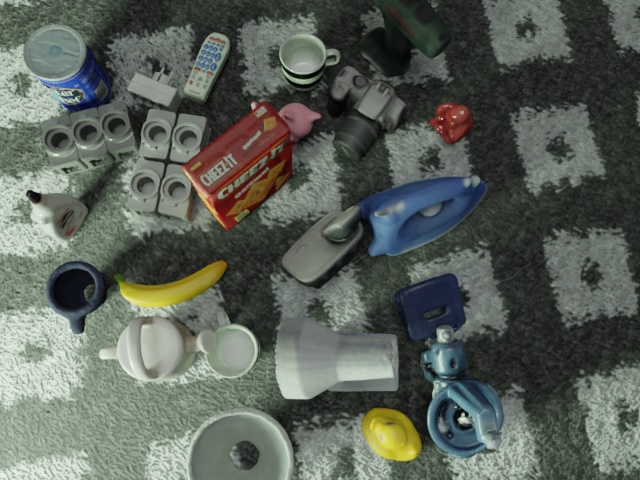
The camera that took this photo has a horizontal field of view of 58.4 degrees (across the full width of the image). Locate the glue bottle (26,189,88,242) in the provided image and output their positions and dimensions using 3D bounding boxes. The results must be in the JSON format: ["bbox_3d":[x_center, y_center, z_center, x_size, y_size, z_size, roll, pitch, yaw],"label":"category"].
[{"bbox_3d":[-0.439,-0.050,0.939,0.037,0.173,0.078,25,78,4],"label":"glue bottle"}]

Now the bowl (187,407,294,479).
[{"bbox_3d":[-0.123,0.351,0.914,0.167,0.075,0.167,1,77,-2],"label":"bowl"}]

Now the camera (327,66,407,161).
[{"bbox_3d":[0.069,-0.225,1.037,0.143,0.101,0.137,32,78,5],"label":"camera"}]

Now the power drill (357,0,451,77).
[{"bbox_3d":[0.125,-0.392,1.021,0.229,0.208,0.076,43,79,7],"label":"power drill"}]

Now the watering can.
[{"bbox_3d":[-0.252,0.165,0.889,0.173,0.194,0.101,-28,80,-8],"label":"watering can"}]

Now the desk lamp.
[{"bbox_3d":[0.035,0.183,0.887,0.203,0.213,0.118,0,77,-2],"label":"desk lamp"}]

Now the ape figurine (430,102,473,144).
[{"bbox_3d":[0.247,-0.220,1.047,0.076,0.092,0.078,5,77,-1],"label":"ape figurine"}]

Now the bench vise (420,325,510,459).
[{"bbox_3d":[0.209,0.241,0.879,0.121,0.220,0.207,-27,80,-8],"label":"bench vise"}]

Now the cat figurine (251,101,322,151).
[{"bbox_3d":[-0.065,-0.214,1.020,0.127,0.118,0.067,22,78,3],"label":"cat figurine"}]

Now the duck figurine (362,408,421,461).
[{"bbox_3d":[0.120,0.318,0.926,0.104,0.086,0.077,34,78,5],"label":"duck figurine"}]

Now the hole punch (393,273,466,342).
[{"bbox_3d":[0.191,0.116,0.971,0.108,0.091,0.101,-18,79,-6],"label":"hole punch"}]

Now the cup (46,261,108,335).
[{"bbox_3d":[-0.389,0.100,0.948,0.091,0.095,0.118,-7,78,-4],"label":"cup"}]

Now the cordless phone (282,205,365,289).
[{"bbox_3d":[0.009,0.003,0.940,0.094,0.185,0.148,42,79,7],"label":"cordless phone"}]

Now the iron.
[{"bbox_3d":[0.191,-0.067,0.986,0.258,0.141,0.118,-22,79,-7],"label":"iron"}]
